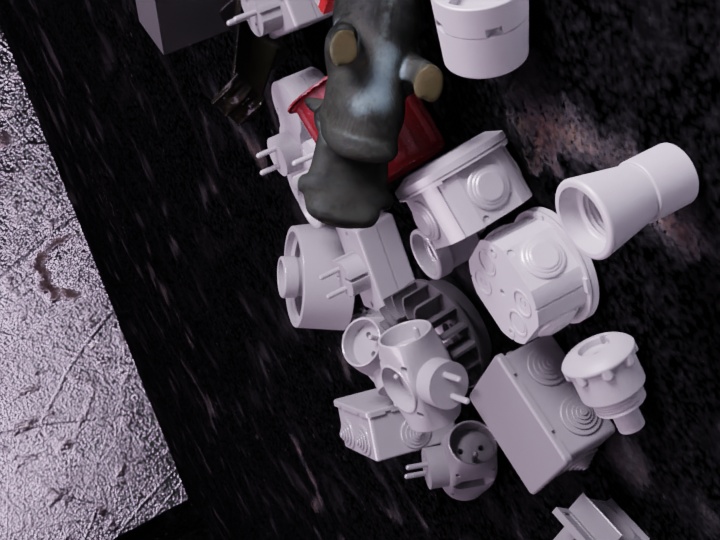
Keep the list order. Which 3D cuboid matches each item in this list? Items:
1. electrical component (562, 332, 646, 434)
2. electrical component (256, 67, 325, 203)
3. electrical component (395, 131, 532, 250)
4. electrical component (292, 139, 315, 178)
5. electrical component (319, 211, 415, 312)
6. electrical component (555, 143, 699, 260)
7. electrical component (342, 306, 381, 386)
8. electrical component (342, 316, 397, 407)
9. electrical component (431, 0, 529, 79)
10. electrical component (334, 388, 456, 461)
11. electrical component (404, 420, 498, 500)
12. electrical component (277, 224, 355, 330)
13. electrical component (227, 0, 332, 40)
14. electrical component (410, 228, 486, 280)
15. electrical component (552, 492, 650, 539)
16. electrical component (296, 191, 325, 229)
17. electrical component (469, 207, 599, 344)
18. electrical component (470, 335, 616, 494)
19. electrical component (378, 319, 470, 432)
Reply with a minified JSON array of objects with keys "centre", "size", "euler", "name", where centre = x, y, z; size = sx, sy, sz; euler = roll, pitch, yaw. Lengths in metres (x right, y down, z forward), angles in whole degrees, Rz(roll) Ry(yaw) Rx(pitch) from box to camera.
[{"centre":[0.159,0.073,0.673],"size":[0.062,0.048,0.048],"euler":[62,162,-16],"name":"electrical component"},{"centre":[-0.058,-0.108,0.962],"size":[0.052,0.074,0.138],"euler":[46,154,42],"name":"electrical component"},{"centre":[0.067,-0.052,0.697],"size":[0.051,0.080,0.080],"euler":[60,161,-4],"name":"electrical component"},{"centre":[-0.022,-0.094,0.878],"size":[0.047,0.077,0.065],"euler":[53,158,29],"name":"electrical component"},{"centre":[0.000,0.000,0.944],"size":[0.047,0.076,0.083],"euler":[21,134,64],"name":"electrical component"},{"centre":[0.138,-0.038,0.547],"size":[0.044,0.065,0.044],"euler":[52,158,32],"name":"electrical component"},{"centre":[0.020,0.070,1.035],"size":[0.081,0.042,0.063],"euler":[45,150,43],"name":"electrical component"},{"centre":[0.029,0.085,0.949],"size":[0.043,0.077,0.079],"euler":[-31,60,30],"name":"electrical component"},{"centre":[0.070,-0.142,0.613],"size":[0.055,0.055,0.047],"euler":[45,157,43],"name":"electrical component"},{"centre":[0.034,0.139,1.002],"size":[0.100,0.100,0.048],"euler":[-177,76,-69],"name":"electrical component"},{"centre":[0.079,0.173,0.957],"size":[0.077,0.079,0.043],"euler":[93,166,-55],"name":"electrical component"},{"centre":[-0.047,0.006,1.042],"size":[0.108,0.060,0.108],"euler":[178,90,-75],"name":"electrical component"},{"centre":[-0.070,-0.210,0.857],"size":[0.066,0.077,0.047],"euler":[8,122,67],"name":"electrical component"},{"centre":[0.066,-0.020,0.789],"size":[0.040,0.046,0.040],"euler":[52,158,31],"name":"electrical component"},{"centre":[0.163,0.198,0.768],"size":[0.081,0.063,0.042],"euler":[21,-158,-47],"name":"electrical component"},{"centre":[-0.022,-0.067,0.948],"size":[0.045,0.055,0.045],"euler":[52,158,31],"name":"electrical component"},{"centre":[0.112,0.004,0.694],"size":[0.080,0.051,0.080],"euler":[52,158,32],"name":"electrical component"},{"centre":[0.131,0.103,0.775],"size":[0.099,0.048,0.099],"euler":[58,160,19],"name":"electrical component"},{"centre":[0.056,0.084,0.821],"size":[0.079,0.044,0.077],"euler":[12,126,57],"name":"electrical component"}]
